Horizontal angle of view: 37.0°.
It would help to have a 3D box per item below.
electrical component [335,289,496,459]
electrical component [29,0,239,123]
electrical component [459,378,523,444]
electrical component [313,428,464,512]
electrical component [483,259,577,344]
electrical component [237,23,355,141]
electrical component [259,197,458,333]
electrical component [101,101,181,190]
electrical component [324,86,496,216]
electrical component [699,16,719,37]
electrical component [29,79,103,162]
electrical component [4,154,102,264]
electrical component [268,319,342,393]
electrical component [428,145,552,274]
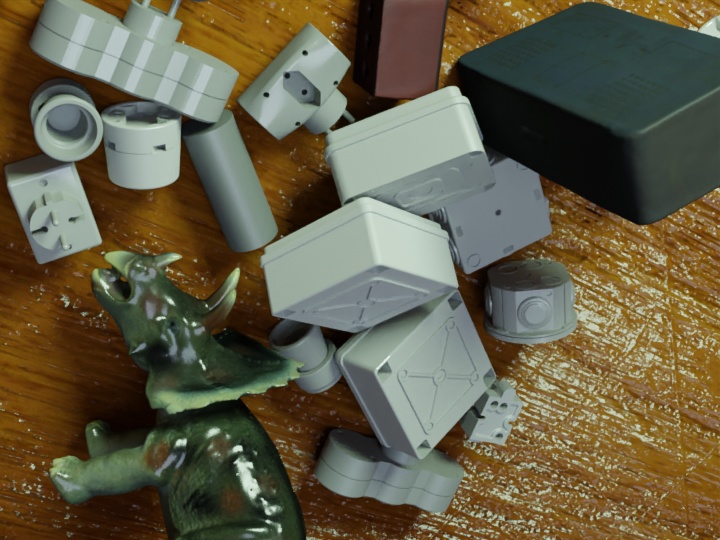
[{"bbox_3d":[0.048,0.081,0.899,0.109,0.056,0.108,-43,125,-25],"label":"electrical component"},{"bbox_3d":[-0.145,-0.158,0.729,0.138,0.052,0.073,19,107,-28],"label":"electrical component"},{"bbox_3d":[0.111,0.120,0.963,0.048,0.055,0.066,14,109,-26],"label":"electrical component"},{"bbox_3d":[0.034,0.164,0.957,0.138,0.052,0.073,16,107,-27],"label":"electrical component"},{"bbox_3d":[0.145,0.027,0.918,0.080,0.080,0.051,-12,113,-16],"label":"electrical component"},{"bbox_3d":[-0.037,-0.127,0.792,0.077,0.043,0.079,-46,121,5],"label":"electrical component"},{"bbox_3d":[0.000,0.000,0.817,0.109,0.056,0.109,-25,155,31],"label":"electrical component"},{"bbox_3d":[-0.154,-0.088,0.760,0.055,0.055,0.047,-7,120,-18],"label":"electrical component"},{"bbox_3d":[0.037,-0.081,0.804,0.113,0.057,0.078,-20,158,9],"label":"electrical component"},{"bbox_3d":[0.311,-0.183,0.895,0.055,0.055,0.047,-36,119,-2],"label":"electrical component"},{"bbox_3d":[-0.201,-0.103,0.733,0.045,0.055,0.045,-9,117,-17],"label":"electrical component"},{"bbox_3d":[-0.212,-0.038,0.748,0.047,0.076,0.065,-20,120,-12],"label":"electrical component"},{"bbox_3d":[-0.043,0.068,0.885,0.045,0.045,0.055,-34,122,-3],"label":"electrical component"},{"bbox_3d":[0.103,-0.055,0.879,0.100,0.048,0.099,-26,121,-8],"label":"electrical component"}]
